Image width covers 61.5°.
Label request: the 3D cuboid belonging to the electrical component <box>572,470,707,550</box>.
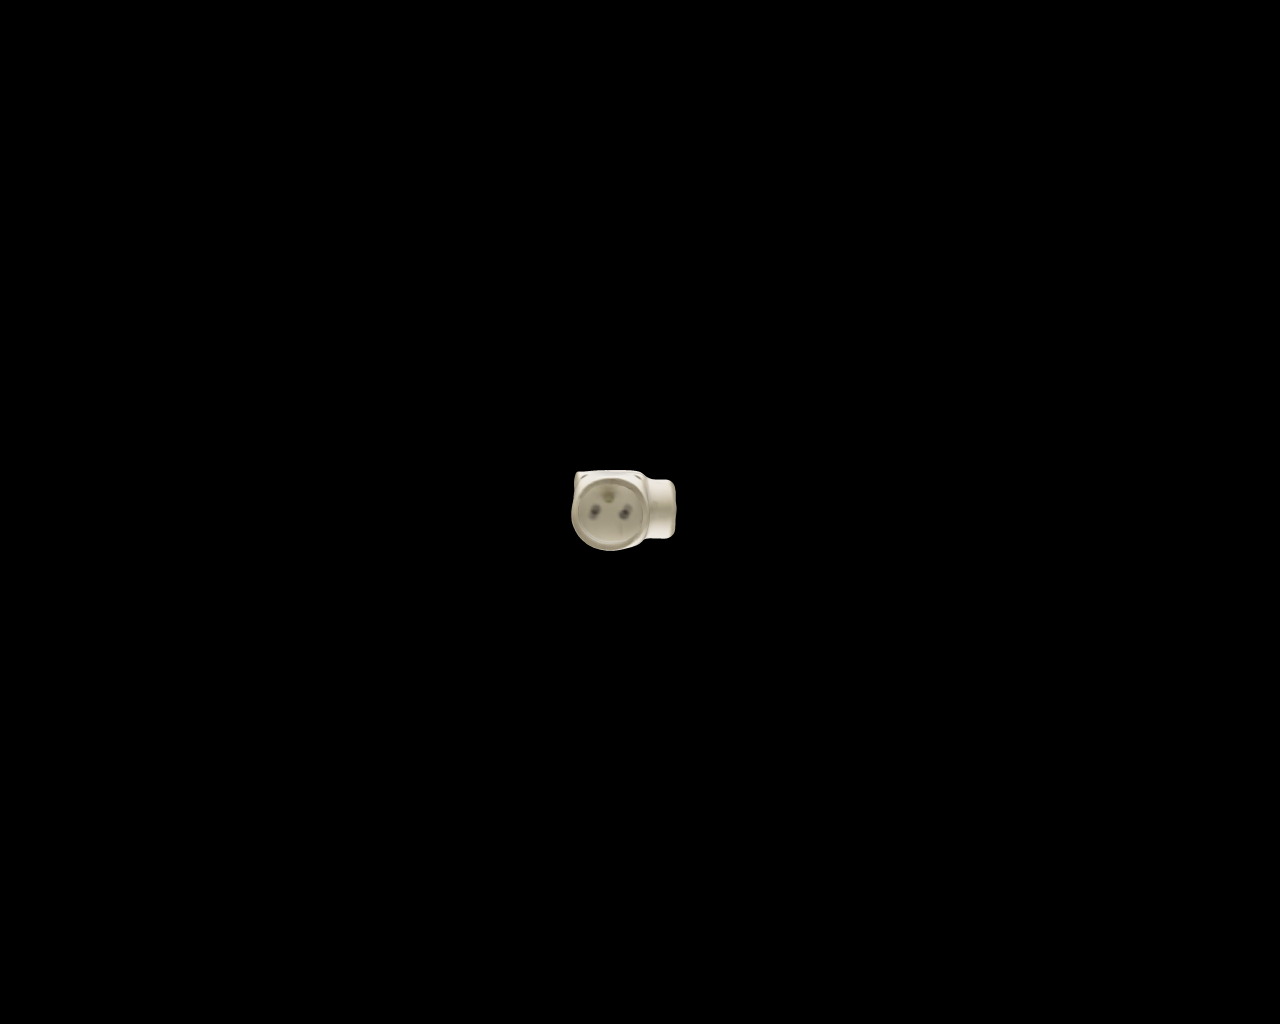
[{"bbox_3d":[0.001,-0.003,0.650,0.079,0.043,0.077,0,5,0],"label":"electrical component"}]
